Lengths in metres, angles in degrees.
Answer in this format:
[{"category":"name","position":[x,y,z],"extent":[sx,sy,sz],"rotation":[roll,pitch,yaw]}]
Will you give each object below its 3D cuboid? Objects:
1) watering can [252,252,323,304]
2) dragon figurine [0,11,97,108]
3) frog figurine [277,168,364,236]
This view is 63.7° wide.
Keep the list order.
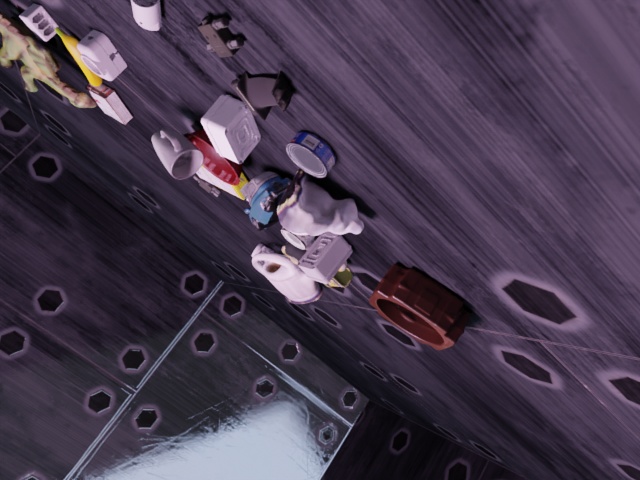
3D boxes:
[{"category":"watering can","position":[-0.066,0.118,1.603],"extent":[0.348,0.106,0.220],"rotation":[6,147,42]},{"category":"dragon figurine","position":[-0.723,-0.482,1.283],"extent":[0.244,0.124,0.402],"rotation":[19,155,39]},{"category":"frog figurine","position":[0.003,-0.050,0.998],"extent":[0.158,0.121,0.140],"rotation":[32,-163,-16]}]
